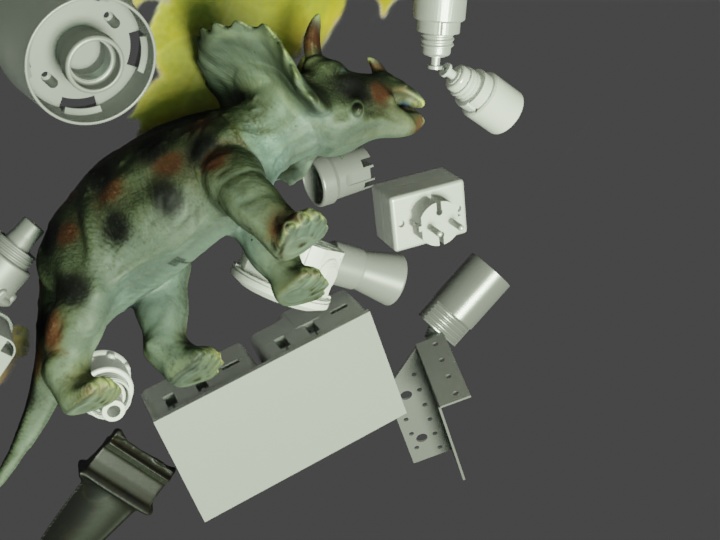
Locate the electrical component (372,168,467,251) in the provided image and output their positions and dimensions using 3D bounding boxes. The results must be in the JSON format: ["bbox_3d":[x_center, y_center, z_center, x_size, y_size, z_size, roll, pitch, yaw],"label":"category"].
[{"bbox_3d":[0.056,-0.043,0.859,0.066,0.077,0.047,-16,117,-18],"label":"electrical component"}]

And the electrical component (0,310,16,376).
[{"bbox_3d":[-0.306,0.047,0.744,0.113,0.057,0.078,32,96,-31],"label":"electrical component"}]

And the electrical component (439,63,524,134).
[{"bbox_3d":[0.095,-0.140,0.857,0.078,0.040,0.040,29,97,-31],"label":"electrical component"}]

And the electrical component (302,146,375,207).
[{"bbox_3d":[-0.017,-0.074,0.836,0.046,0.040,0.040,-19,118,-23],"label":"electrical component"}]

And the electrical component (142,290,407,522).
[{"bbox_3d":[-0.069,0.106,0.874,0.186,0.060,0.105,-27,120,-12],"label":"electrical component"}]

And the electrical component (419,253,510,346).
[{"bbox_3d":[0.086,0.030,0.923,0.081,0.043,0.043,-48,122,1],"label":"electrical component"}]

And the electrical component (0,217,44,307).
[{"bbox_3d":[-0.249,-0.009,0.754,0.062,0.048,0.048,-50,122,-6],"label":"electrical component"}]

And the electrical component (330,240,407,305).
[{"bbox_3d":[0.000,0.000,0.873,0.065,0.044,0.044,16,104,-24],"label":"electrical component"}]

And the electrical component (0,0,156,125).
[{"bbox_3d":[-0.190,-0.150,0.723,0.099,0.064,0.099,-19,130,-25],"label":"electrical component"}]

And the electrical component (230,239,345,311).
[{"bbox_3d":[-0.055,-0.004,0.824,0.080,0.080,0.051,18,97,-30],"label":"electrical component"}]

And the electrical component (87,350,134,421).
[{"bbox_3d":[-0.192,0.092,0.811,0.048,0.062,0.048,-9,115,-21],"label":"electrical component"}]

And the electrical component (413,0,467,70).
[{"bbox_3d":[0.060,-0.192,0.819,0.040,0.040,0.078,-6,113,-22],"label":"electrical component"}]
